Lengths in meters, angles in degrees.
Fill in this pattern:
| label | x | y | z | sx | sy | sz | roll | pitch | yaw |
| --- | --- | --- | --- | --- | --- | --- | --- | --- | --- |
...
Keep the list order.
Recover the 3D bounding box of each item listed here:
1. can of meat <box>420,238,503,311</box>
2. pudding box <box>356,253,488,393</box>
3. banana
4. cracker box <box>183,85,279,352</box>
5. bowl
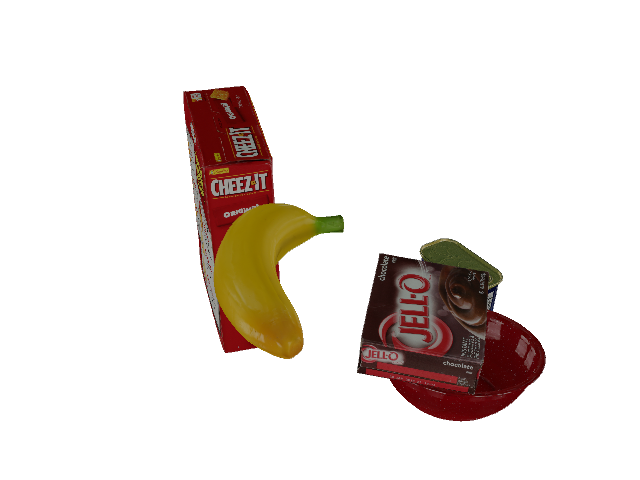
| label | x | y | z | sx | sy | sz | roll | pitch | yaw |
| --- | --- | --- | --- | --- | --- | --- | --- | --- | --- |
| can of meat | 0.158 | 0.060 | 1.247 | 0.057 | 0.084 | 0.102 | -20 | 41 | -33 |
| pudding box | 0.080 | 0.061 | 0.816 | 0.090 | 0.039 | 0.113 | 10 | 34 | 4 |
| banana | -0.031 | 0.014 | 0.648 | 0.070 | 0.037 | 0.197 | -1 | 23 | 9 |
| cracker box | -0.085 | -0.023 | 1.062 | 0.072 | 0.214 | 0.164 | -8 | 34 | -10 |
| bowl | 0.127 | 0.121 | 1.002 | 0.162 | 0.055 | 0.162 | 2 | 27 | -1 |
